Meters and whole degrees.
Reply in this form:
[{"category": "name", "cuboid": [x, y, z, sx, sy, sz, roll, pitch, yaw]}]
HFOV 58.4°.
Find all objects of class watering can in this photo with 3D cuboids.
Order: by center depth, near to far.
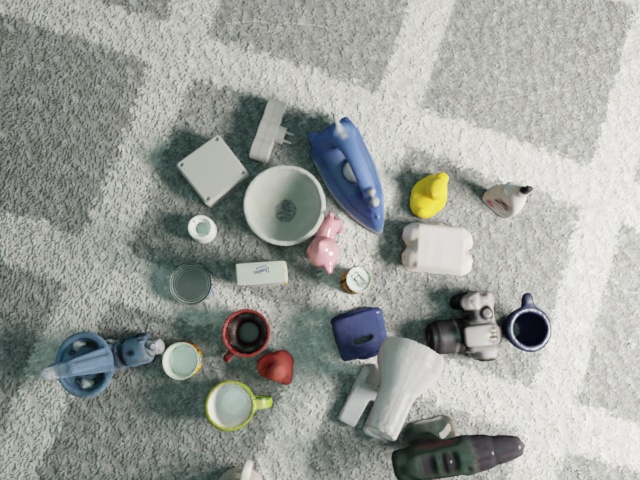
[{"category": "watering can", "cuboid": [-0.153, 0.497, 1.044, 0.101, 0.194, 0.173, -7, 83, -4]}]

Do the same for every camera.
[{"category": "camera", "cuboid": [0.288, 0.178, 1.162, 0.137, 0.100, 0.143, -4, 83, -4]}]

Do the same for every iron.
[{"category": "iron", "cuboid": [0.075, -0.135, 1.168, 0.119, 0.141, 0.258, -27, 85, -7]}]

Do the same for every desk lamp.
[{"category": "desk lamp", "cuboid": [0.133, 0.286, 1.080, 0.118, 0.213, 0.203, 27, 82, 0]}]

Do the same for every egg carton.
[{"category": "egg carton", "cuboid": [0.244, 0.018, 1.195, 0.150, 0.069, 0.107, 4, 82, -3]}]

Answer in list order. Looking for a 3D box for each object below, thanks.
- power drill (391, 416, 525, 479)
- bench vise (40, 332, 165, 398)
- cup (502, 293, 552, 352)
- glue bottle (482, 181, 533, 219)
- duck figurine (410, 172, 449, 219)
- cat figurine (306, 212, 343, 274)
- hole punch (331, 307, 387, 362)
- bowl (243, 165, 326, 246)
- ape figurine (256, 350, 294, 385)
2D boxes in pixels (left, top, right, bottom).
[{"category": "power drill", "cuboid": [0.240, 0.390, 1.076, 0.229, 0.208, 0.075, -13, 83, -5]}, {"category": "bench vise", "cuboid": [-0.405, 0.210, 1.052, 0.207, 0.219, 0.121, -32, 85, -7]}, {"category": "cup", "cuboid": [0.411, 0.168, 1.174, 0.091, 0.095, 0.118, 2, 82, -3]}, {"category": "glue bottle", "cuboid": [0.391, -0.089, 1.167, 0.078, 0.173, 0.037, 38, 82, 2]}, {"category": "duck figurine", "cuboid": [0.235, -0.097, 1.201, 0.077, 0.086, 0.105, 32, 82, 1]}, {"category": "cat figurine", "cuboid": [0.011, 0.004, 1.157, 0.067, 0.117, 0.128, 12, 82, -2]}, {"category": "hole punch", "cuboid": [0.084, 0.190, 1.151, 0.108, 0.091, 0.101, -17, 84, -6]}, {"category": "bowl", "cuboid": [-0.073, -0.066, 1.183, 0.167, 0.074, 0.167, 1, 83, -4]}, {"category": "ape figurine", "cuboid": [-0.084, 0.256, 1.131, 0.076, 0.092, 0.078, -40, 86, -7]}]
